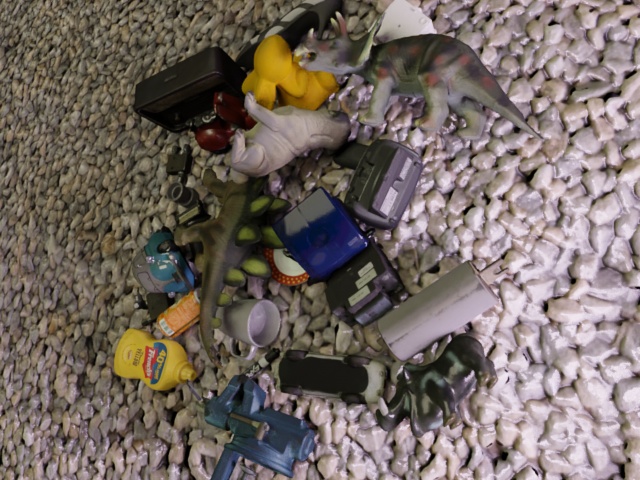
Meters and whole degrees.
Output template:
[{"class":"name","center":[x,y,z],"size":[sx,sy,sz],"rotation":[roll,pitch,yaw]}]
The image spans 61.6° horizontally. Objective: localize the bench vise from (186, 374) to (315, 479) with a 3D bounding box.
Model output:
[{"class":"bench vise","center":[-0.133,0.345,0.858],"size":[0.224,0.128,0.240],"rotation":[17,64,14]}]

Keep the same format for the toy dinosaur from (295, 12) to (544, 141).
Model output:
[{"class":"toy dinosaur","center":[0.167,-0.271,0.875],"size":[0.405,0.131,0.192],"rotation":[12,102,22]}]

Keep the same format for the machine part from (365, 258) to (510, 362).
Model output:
[{"class":"machine part","center":[0.173,0.106,0.797],"size":[0.243,0.079,0.079],"rotation":[-38,60,14]}]

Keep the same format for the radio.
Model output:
[{"class":"radio","center":[-0.272,-0.314,1.151],"size":[0.230,0.131,0.073],"rotation":[-14,69,25]}]

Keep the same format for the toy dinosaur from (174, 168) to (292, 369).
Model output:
[{"class":"toy dinosaur","center":[-0.162,-0.002,0.975],"size":[0.199,0.105,0.471],"rotation":[-4,62,32]}]

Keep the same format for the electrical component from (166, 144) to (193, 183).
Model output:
[{"class":"electrical component","center":[-0.315,-0.167,1.195],"size":[0.063,0.021,0.094],"rotation":[-3,74,29]}]

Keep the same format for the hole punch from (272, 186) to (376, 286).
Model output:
[{"class":"hole punch","center":[0.001,-0.009,0.849],"size":[0.142,0.092,0.116],"rotation":[-38,66,9]}]

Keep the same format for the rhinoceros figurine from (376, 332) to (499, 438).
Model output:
[{"class":"rhinoceros figurine","center":[0.162,0.213,0.770],"size":[0.190,0.073,0.112],"rotation":[-45,60,10]}]

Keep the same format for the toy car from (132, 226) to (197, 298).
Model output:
[{"class":"toy car","center":[-0.313,0.047,1.044],"size":[0.103,0.109,0.162],"rotation":[-29,36,-13]}]

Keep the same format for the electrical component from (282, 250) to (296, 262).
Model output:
[{"class":"electrical component","center":[-0.002,-0.003,0.924],"size":[0.075,0.047,0.119],"rotation":[32,89,30]}]

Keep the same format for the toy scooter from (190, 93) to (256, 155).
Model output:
[{"class":"toy scooter","center":[-0.197,-0.241,1.084],"size":[0.184,0.135,0.075],"rotation":[-16,68,26]}]

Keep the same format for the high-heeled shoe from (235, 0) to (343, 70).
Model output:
[{"class":"high-heeled shoe","center":[-0.069,-0.443,1.115],"size":[0.249,0.086,0.145],"rotation":[-5,63,28]}]

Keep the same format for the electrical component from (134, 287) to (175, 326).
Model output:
[{"class":"electrical component","center":[-0.335,0.124,1.099],"size":[0.102,0.045,0.078],"rotation":[-23,63,22]}]

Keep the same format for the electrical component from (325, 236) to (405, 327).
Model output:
[{"class":"electrical component","center":[0.066,0.070,0.857],"size":[0.115,0.058,0.134],"rotation":[-39,37,17]}]

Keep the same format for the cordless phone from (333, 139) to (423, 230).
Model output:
[{"class":"cordless phone","center":[0.073,-0.108,0.933],"size":[0.184,0.088,0.146],"rotation":[22,86,44]}]

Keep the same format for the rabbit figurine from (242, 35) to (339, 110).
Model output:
[{"class":"rabbit figurine","center":[-0.073,-0.313,1.015],"size":[0.162,0.173,0.122],"rotation":[-35,64,10]}]

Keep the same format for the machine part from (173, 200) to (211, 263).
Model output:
[{"class":"machine part","center":[-0.256,-0.012,1.103],"size":[0.084,0.039,0.139],"rotation":[-31,60,9]}]

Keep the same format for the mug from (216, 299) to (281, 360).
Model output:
[{"class":"mug","center":[-0.136,0.155,0.962],"size":[0.107,0.080,0.109],"rotation":[3,82,41]}]

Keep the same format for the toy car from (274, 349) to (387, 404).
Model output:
[{"class":"toy car","center":[0.012,0.219,0.865],"size":[0.202,0.056,0.073],"rotation":[-2,73,32]}]

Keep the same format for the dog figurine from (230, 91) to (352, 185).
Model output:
[{"class":"dog figurine","center":[-0.051,-0.163,0.951],"size":[0.191,0.121,0.172],"rotation":[17,105,-4]}]
